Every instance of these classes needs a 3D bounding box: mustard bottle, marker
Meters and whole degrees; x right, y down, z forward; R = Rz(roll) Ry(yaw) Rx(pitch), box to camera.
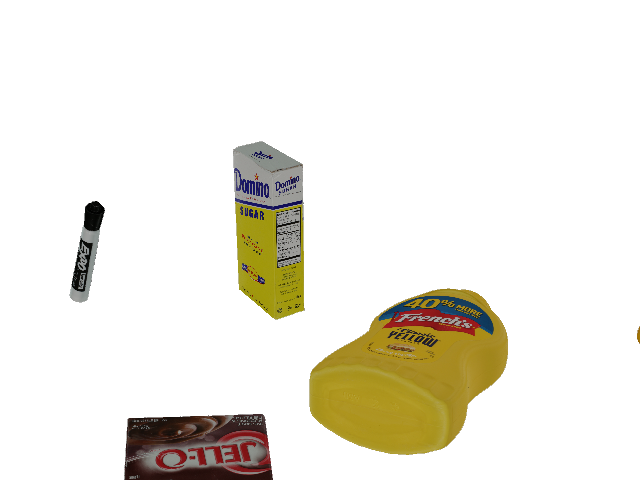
[{"bbox_3d":[0.075,0.077,0.727,0.096,0.058,0.191,8,20,26],"label":"mustard bottle"},{"bbox_3d":[-0.230,0.011,1.054,0.020,0.121,0.020,13,36,-10],"label":"marker"}]

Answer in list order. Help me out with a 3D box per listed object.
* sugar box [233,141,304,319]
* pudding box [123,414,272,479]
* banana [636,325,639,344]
[{"bbox_3d":[-0.057,-0.012,1.178,0.048,0.176,0.093,-17,28,-27],"label":"sugar box"},{"bbox_3d":[-0.094,0.175,0.824,0.113,0.039,0.090,-3,25,-7],"label":"pudding box"},{"bbox_3d":[0.312,0.042,0.737,0.198,0.037,0.069,-3,34,2],"label":"banana"}]
